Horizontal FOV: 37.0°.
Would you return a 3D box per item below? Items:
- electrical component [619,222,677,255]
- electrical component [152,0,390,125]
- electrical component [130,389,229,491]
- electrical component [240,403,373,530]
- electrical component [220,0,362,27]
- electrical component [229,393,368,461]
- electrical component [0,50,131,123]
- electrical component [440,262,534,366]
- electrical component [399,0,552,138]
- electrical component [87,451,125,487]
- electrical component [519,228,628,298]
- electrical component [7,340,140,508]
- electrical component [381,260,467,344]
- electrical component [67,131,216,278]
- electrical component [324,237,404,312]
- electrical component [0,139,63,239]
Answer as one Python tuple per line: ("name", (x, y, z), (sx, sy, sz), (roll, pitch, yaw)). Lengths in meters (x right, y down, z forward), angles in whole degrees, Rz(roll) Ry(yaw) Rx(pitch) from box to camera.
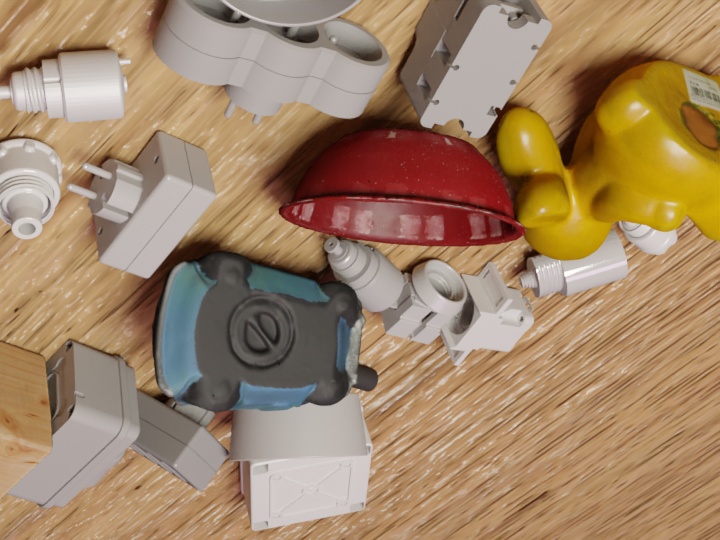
("electrical component", (0.222, -0.037, 0.847), (0.061, 0.035, 0.035), (28, 121, -37))
("electrical component", (-0.057, -0.117, 0.642), (0.138, 0.052, 0.073), (10, 131, -29))
("electrical component", (-0.141, 0.119, 0.853), (0.075, 0.083, 0.047), (-54, 142, -19))
("electrical component", (-0.049, 0.172, 0.949), (0.109, 0.056, 0.108), (-8, 137, -13))
("electrical component", (-0.042, -0.182, 0.570), (0.099, 0.064, 0.099), (-11, 138, -10))
("electrical component", (-0.049, 0.117, 0.842), (0.108, 0.060, 0.108), (-2, 170, 0))
("electrical component", (-0.171, -0.105, 0.621), (0.078, 0.040, 0.040), (-7, 137, -14))
("electrical component", (0.102, 0.037, 0.876), (0.064, 0.042, 0.081), (9, 132, -33))
("electrical component", (0.068, -0.137, 0.666), (0.050, 0.055, 0.089), (8, 131, -28))
("electrical component", (-0.218, 0.151, 0.877), (0.040, 0.040, 0.046), (13, 134, -31))
("electrical component", (0.166, -0.002, 0.856), (0.081, 0.043, 0.043), (-17, 138, -3))
("electrical component", (-0.222, 0.118, 0.811), (0.057, 0.078, 0.113), (29, 120, -37))
("electrical component", (0.050, 0.024, 0.839), (0.066, 0.048, 0.055), (16, 135, -34))
("electrical component", (-0.148, -0.047, 0.686), (0.076, 0.047, 0.083), (22, 124, -36))
("electrical component", (0.000, 0.000, 0.797), (0.040, 0.040, 0.078), (-33, 136, 15))
("electrical component", (-0.204, -0.046, 0.655), (0.048, 0.062, 0.048), (-11, 138, -10))
